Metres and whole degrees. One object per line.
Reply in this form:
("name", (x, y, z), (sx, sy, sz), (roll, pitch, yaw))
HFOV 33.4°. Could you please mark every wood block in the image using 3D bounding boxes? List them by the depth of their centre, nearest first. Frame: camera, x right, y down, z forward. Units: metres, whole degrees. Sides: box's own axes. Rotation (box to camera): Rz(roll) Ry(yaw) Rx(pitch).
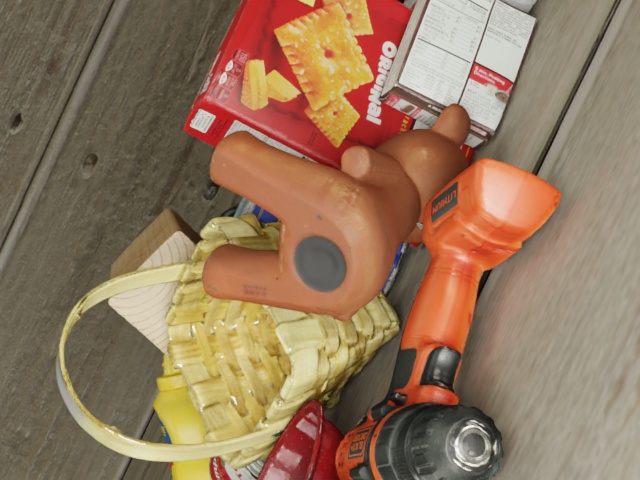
("wood block", (-0.139, 0.038, 1.021), (0.090, 0.090, 0.206), (-46, 12, -2))

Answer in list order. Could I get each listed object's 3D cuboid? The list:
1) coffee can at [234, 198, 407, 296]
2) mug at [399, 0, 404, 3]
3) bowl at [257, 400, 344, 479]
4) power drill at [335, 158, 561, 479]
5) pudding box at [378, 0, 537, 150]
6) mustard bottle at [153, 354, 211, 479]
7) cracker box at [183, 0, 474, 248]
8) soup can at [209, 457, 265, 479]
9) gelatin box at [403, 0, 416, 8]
("coffee can", (-0.006, 0.001, 0.938), (0.103, 0.140, 0.103), (-63, 8, 15))
("mug", (0.101, -0.263, 1.166), (0.081, 0.117, 0.093), (-66, -16, -49))
("bowl", (-0.013, 0.190, 0.707), (0.162, 0.055, 0.162), (-63, 8, 15))
("power drill", (0.071, 0.053, 0.577), (0.187, 0.057, 0.185), (-67, 8, -18))
("pudding box", (0.107, -0.139, 0.818), (0.113, 0.090, 0.039), (-68, 9, -20))
("mustard bottle", (-0.119, 0.199, 1.009), (0.096, 0.058, 0.191), (176, 82, -84))
("cracker box", (0.023, -0.117, 0.846), (0.164, 0.213, 0.072), (-68, 11, -23))
("soup can", (-0.052, 0.188, 0.926), (0.068, 0.068, 0.102), (-69, 9, -28))
("gelatin box", (0.117, -0.215, 1.043), (0.030, 0.073, 0.089), (-63, 7, 1))
